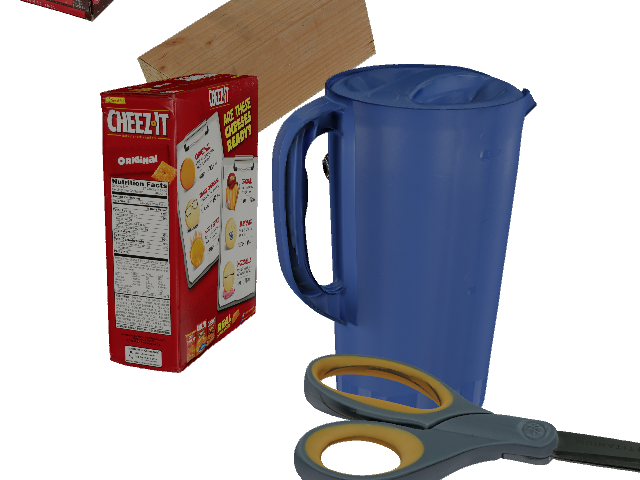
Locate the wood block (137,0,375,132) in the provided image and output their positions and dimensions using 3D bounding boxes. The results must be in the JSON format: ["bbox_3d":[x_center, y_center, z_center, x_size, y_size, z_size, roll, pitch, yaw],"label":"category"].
[{"bbox_3d":[-0.057,-0.178,1.031,0.205,0.091,0.090,-36,48,-19],"label":"wood block"}]

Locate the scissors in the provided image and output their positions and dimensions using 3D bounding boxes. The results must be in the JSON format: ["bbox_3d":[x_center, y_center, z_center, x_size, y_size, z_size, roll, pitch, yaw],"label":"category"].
[{"bbox_3d":[0.077,0.094,0.450,0.202,0.016,0.096,16,34,23],"label":"scissors"}]

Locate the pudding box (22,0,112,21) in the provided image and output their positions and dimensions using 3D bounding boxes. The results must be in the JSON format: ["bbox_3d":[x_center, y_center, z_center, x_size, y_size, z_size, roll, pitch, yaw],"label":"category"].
[{"bbox_3d":[-0.191,-0.215,0.809,0.090,0.039,0.113,17,38,4],"label":"pudding box"}]

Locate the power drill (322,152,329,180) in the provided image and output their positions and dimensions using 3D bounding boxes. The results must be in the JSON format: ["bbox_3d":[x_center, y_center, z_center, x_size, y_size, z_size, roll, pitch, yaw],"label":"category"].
[{"bbox_3d":[0.092,-0.017,1.012,0.184,0.188,0.057,-8,26,-15],"label":"power drill"}]

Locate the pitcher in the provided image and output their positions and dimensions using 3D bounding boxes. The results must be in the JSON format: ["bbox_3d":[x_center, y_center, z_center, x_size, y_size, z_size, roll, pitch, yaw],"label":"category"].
[{"bbox_3d":[0.057,0.006,0.731,0.149,0.243,0.144,8,22,18],"label":"pitcher"}]

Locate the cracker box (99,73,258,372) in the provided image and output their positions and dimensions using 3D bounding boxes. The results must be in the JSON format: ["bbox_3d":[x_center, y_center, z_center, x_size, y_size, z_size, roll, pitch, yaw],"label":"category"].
[{"bbox_3d":[-0.110,-0.021,0.865,0.072,0.214,0.164,5,15,18],"label":"cracker box"}]
